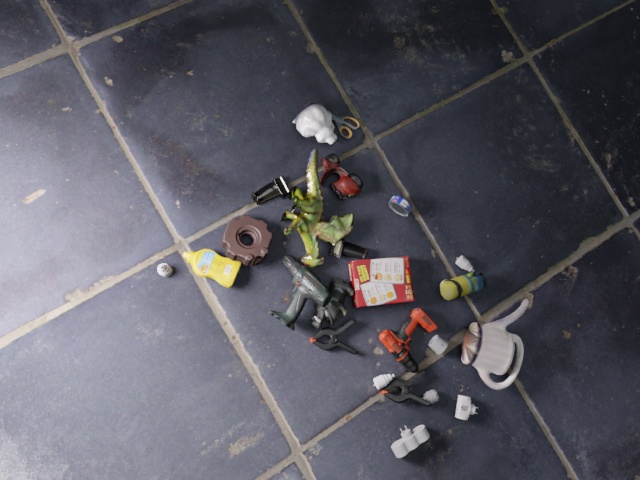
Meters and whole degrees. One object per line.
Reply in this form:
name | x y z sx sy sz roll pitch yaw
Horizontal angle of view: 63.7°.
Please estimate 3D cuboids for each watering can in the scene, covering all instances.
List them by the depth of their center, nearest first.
watering can | 0.636 0.356 1.862 0.224 0.351 0.103 18 -13 -7

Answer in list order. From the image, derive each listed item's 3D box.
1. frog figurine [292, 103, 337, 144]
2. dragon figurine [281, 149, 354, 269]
frog figurine | -0.008 -0.414 1.873 0.139 0.160 0.120 -35 -11 -28
dragon figurine | 0.006 -0.091 1.816 0.242 0.411 0.122 23 -3 -14
